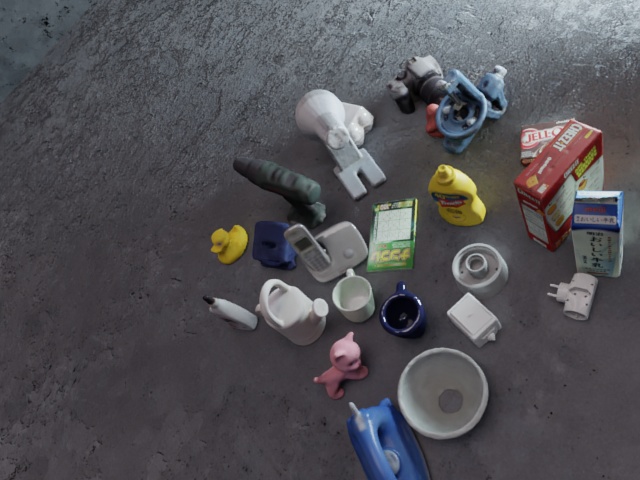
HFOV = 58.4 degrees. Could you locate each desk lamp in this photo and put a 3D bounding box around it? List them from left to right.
[{"bbox_3d":[0.046,-0.237,1.378,0.118,0.214,0.202,-36,52,5],"label":"desk lamp"}]

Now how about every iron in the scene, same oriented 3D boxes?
[{"bbox_3d":[0.122,0.406,1.016,0.118,0.142,0.257,-33,53,8],"label":"iron"}]

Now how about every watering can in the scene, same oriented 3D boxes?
[{"bbox_3d":[-0.064,0.148,1.229,0.172,0.195,0.101,-22,55,16],"label":"watering can"}]

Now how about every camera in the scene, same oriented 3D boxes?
[{"bbox_3d":[0.254,-0.379,1.420,0.143,0.101,0.136,-36,52,5],"label":"camera"}]

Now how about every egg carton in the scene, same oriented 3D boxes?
[{"bbox_3d":[0.064,-0.304,1.498,0.149,0.070,0.107,20,74,35],"label":"egg carton"}]

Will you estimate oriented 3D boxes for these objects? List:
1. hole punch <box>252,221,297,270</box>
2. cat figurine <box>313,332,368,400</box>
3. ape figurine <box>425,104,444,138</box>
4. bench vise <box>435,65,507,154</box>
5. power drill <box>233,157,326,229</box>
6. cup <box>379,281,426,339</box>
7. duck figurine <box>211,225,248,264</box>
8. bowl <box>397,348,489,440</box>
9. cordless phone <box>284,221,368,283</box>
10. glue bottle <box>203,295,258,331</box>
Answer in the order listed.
[{"bbox_3d":[-0.111,0.013,1.396,0.108,0.091,0.101,6,66,30],"label":"hole punch"},{"bbox_3d":[0.040,0.253,1.162,0.128,0.118,0.067,-42,52,1],"label":"cat figurine"},{"bbox_3d":[0.279,-0.290,1.362,0.078,0.092,0.076,-41,52,2],"label":"ape figurine"},{"bbox_3d":[0.324,-0.324,1.276,0.121,0.220,0.207,18,72,34],"label":"bench vise"},{"bbox_3d":[-0.081,-0.114,1.378,0.228,0.209,0.076,18,73,34],"label":"power drill"},{"bbox_3d":[0.176,0.151,1.163,0.091,0.095,0.118,-12,58,22],"label":"cup"},{"bbox_3d":[-0.241,0.001,1.475,0.077,0.086,0.105,22,75,35],"label":"duck figurine"},{"bbox_3d":[0.233,0.291,1.065,0.167,0.075,0.167,-13,58,21],"label":"bowl"},{"bbox_3d":[0.012,0.005,1.276,0.147,0.186,0.094,-33,53,8],"label":"cordless phone"},{"bbox_3d":[-0.216,0.163,1.314,0.078,0.174,0.037,0,63,28],"label":"glue bottle"}]
